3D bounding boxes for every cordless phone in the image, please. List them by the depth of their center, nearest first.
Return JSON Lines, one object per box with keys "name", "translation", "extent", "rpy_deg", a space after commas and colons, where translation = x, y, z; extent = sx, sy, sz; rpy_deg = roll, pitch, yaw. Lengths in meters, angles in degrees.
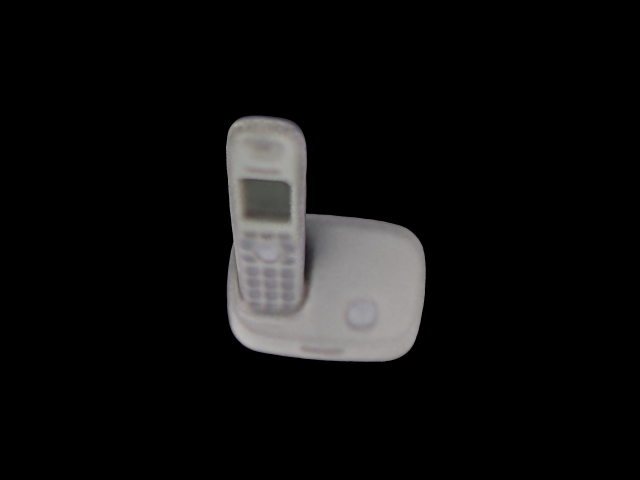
{"name": "cordless phone", "translation": [0.004, 0.001, 0.400], "extent": [0.147, 0.185, 0.094], "rpy_deg": [2, 47, 2]}
